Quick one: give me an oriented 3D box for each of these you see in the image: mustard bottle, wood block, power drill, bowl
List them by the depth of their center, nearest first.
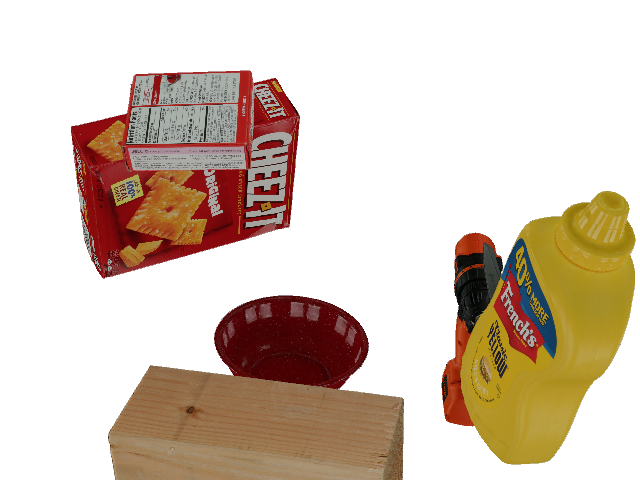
[{"bbox_3d":[0.135,0.043,0.621,0.058,0.096,0.192,1,-42,-13],"label":"mustard bottle"},{"bbox_3d":[-0.045,0.167,0.818,0.206,0.090,0.090,6,32,13],"label":"wood block"},{"bbox_3d":[-0.031,0.125,1.125,0.162,0.055,0.162,3,31,-2],"label":"bowl"},{"bbox_3d":[0.168,0.105,1.165,0.057,0.188,0.184,5,25,5],"label":"power drill"}]

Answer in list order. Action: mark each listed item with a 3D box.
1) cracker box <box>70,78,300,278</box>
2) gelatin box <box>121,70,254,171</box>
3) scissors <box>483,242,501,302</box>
[{"bbox_3d":[-0.133,-0.059,1.072,0.213,0.072,0.164,-16,-38,-19],"label":"cracker box"},{"bbox_3d":[-0.092,-0.084,0.756,0.089,0.073,0.030,-2,-38,2],"label":"gelatin box"},{"bbox_3d":[0.166,0.065,0.871,0.096,0.016,0.201,10,36,12],"label":"scissors"}]
